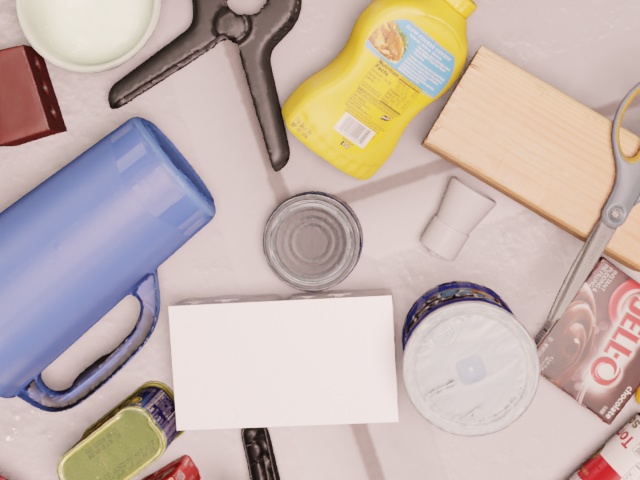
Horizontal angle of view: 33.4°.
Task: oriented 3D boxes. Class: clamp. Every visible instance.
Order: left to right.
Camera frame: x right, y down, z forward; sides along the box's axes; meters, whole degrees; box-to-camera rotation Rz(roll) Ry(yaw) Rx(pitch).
[{"bbox_3d":[-0.065,-0.171,0.907,0.164,0.036,0.210,28,93,2],"label":"clamp"},{"bbox_3d":[-0.040,0.242,0.920,0.039,0.120,0.171,-15,116,25],"label":"clamp"}]

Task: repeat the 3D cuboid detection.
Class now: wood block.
[{"bbox_3d":[0.194,-0.064,0.870,0.206,0.090,0.091,31,95,2],"label":"wood block"}]

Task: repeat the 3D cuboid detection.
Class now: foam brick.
[{"bbox_3d":[-0.259,-0.124,0.920,0.051,0.053,0.078,-17,94,5],"label":"foam brick"}]

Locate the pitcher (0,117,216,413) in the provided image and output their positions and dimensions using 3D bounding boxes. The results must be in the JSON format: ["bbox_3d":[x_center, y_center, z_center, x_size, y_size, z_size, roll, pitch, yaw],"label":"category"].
[{"bbox_3d":[-0.203,0.019,0.893,0.243,0.149,0.145,-38,50,3],"label":"pitcher"}]

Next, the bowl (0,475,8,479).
[{"bbox_3d":[-0.305,0.274,0.952,0.162,0.055,0.162,0,94,4],"label":"bowl"}]

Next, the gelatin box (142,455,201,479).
[{"bbox_3d":[-0.151,0.228,0.927,0.089,0.073,0.030,-33,92,6],"label":"gelatin box"}]

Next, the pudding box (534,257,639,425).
[{"bbox_3d":[0.239,0.084,0.902,0.090,0.039,0.113,36,96,1],"label":"pudding box"}]

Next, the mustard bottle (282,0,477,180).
[{"bbox_3d":[0.062,-0.144,0.866,0.096,0.058,0.192,33,110,-26],"label":"mustard bottle"}]

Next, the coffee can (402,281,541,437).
[{"bbox_3d":[0.117,0.091,0.862,0.103,0.140,0.103,0,94,4],"label":"coffee can"}]

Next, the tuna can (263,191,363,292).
[{"bbox_3d":[-0.006,0.001,0.918,0.086,0.033,0.086,0,94,4],"label":"tuna can"}]

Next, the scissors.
[{"bbox_3d":[0.246,-0.022,0.815,0.096,0.016,0.202,14,95,3],"label":"scissors"}]

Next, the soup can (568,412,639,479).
[{"bbox_3d":[0.257,0.203,0.896,0.068,0.068,0.102,44,96,0],"label":"soup can"}]

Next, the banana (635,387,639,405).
[{"bbox_3d":[0.358,0.088,0.895,0.198,0.037,0.069,-14,92,5],"label":"banana"}]

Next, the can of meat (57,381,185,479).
[{"bbox_3d":[-0.170,0.176,0.919,0.102,0.084,0.057,-38,92,6],"label":"can of meat"}]
